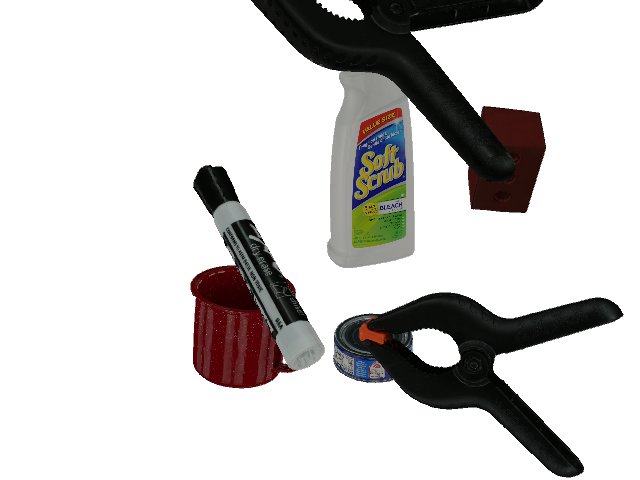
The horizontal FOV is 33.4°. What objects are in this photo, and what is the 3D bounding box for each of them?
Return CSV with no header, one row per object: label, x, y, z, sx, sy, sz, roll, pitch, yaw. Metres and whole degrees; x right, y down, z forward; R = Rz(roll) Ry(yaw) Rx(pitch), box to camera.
clamp,0.110,0.091,0.715,0.172,0.120,0.039,5,0,19
foam brick,0.163,-0.071,0.943,0.053,0.078,0.051,5,44,-1
clamp,0.045,-0.128,0.676,0.209,0.164,0.036,15,-31,-12
tuna can,0.056,0.114,1.144,0.086,0.034,0.086,0,29,0
marker,-0.033,0.009,0.518,0.020,0.121,0.020,-22,-31,-15
bleach bottle,0.052,-0.099,1.182,0.102,0.251,0.068,-10,24,-13
mug,-0.061,0.081,0.947,0.117,0.081,0.093,16,25,21
